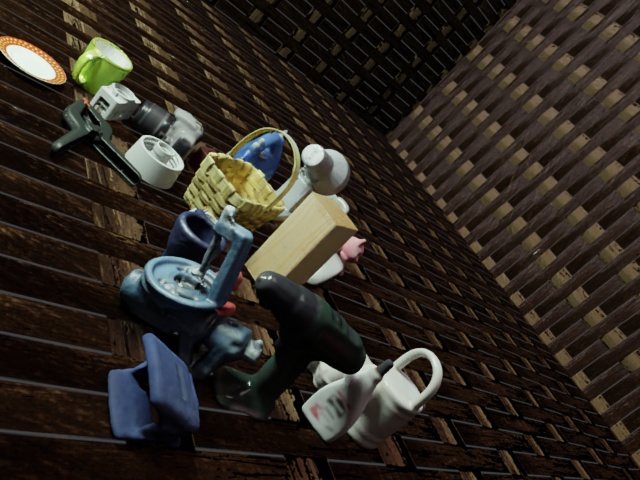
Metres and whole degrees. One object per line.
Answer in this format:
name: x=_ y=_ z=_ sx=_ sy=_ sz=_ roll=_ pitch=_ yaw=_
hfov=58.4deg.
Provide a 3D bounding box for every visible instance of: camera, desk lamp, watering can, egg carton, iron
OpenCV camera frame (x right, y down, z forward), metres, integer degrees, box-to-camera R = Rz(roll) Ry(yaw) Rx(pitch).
camera: x=-0.326 y=-0.249 z=1.244 sx=0.137 sy=0.100 sz=0.143 roll=37 pitch=21 yaw=-21
desk lamp: x=-0.039 y=-0.148 z=1.446 sx=0.117 sy=0.213 sz=0.204 roll=51 pitch=20 yaw=17
watering can: x=0.125 y=0.262 z=0.977 sx=0.173 sy=0.194 sz=0.100 roll=15 pitch=35 yaw=-55
egg carton: x=0.037 y=0.229 z=1.053 sx=0.151 sy=0.069 sz=0.107 roll=17 pitch=34 yaw=-53
iron: x=-0.160 y=-0.220 z=1.458 sx=0.119 sy=0.141 sz=0.258 roll=44 pitch=19 yaw=-1

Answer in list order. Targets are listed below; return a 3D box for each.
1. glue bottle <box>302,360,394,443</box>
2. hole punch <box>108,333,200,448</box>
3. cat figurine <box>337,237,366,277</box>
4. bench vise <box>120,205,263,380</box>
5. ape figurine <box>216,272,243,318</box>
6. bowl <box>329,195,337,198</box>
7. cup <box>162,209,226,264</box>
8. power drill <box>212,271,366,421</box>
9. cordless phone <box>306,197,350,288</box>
glue bottle: x=0.052 y=0.242 z=0.902 sx=0.078 sy=0.173 sz=0.037 roll=49 pitch=20 yaw=14
hole punch: x=-0.185 y=0.177 z=0.681 sx=0.101 sy=0.091 sz=0.108 roll=27 pitch=26 yaw=-41
cat figurine: x=0.062 y=0.031 z=1.432 sx=0.067 sy=0.117 sz=0.128 roll=51 pitch=20 yaw=18
bench vise: x=-0.142 y=0.069 z=0.792 sx=0.208 sy=0.219 sz=0.121 roll=39 pitch=20 yaw=-17
ape figurine: x=-0.160 y=0.079 z=0.929 sx=0.076 sy=0.092 sz=0.077 roll=29 pitch=25 yaw=-38
bowl: x=-0.012 y=-0.108 z=1.629 sx=0.168 sy=0.074 sz=0.167 roll=39 pitch=20 yaw=-17
cup: x=-0.219 y=0.006 z=0.952 sx=0.092 sy=0.095 sz=0.117 roll=32 pitch=23 yaw=-33
power drill: x=-0.053 y=0.158 z=0.809 sx=0.230 sy=0.208 sz=0.075 roll=31 pitch=23 yaw=-34
cordless phone: x=0.012 y=0.005 z=1.283 sx=0.147 sy=0.185 sz=0.094 roll=51 pitch=20 yaw=19
